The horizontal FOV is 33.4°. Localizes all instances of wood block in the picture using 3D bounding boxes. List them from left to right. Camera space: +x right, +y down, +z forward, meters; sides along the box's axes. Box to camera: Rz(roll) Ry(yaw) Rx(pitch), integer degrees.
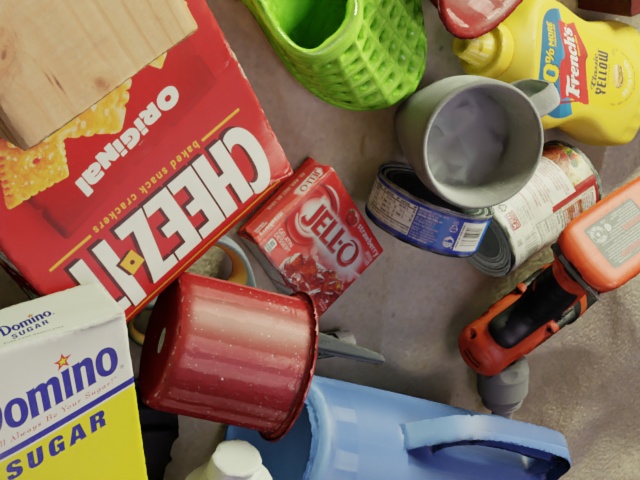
[{"bbox_3d":[-0.146,-0.149,0.406,0.090,0.091,0.206,-40,121,-19],"label":"wood block"}]

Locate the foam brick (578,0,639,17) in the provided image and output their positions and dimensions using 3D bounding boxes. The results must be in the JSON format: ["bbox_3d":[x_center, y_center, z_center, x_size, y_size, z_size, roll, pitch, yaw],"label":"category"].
[{"bbox_3d":[0.233,-0.216,0.811,0.051,0.053,0.078,-25,124,-30],"label":"foam brick"}]

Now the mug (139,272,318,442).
[{"bbox_3d":[-0.062,0.070,0.638,0.081,0.117,0.093,15,65,-20],"label":"mug"}]

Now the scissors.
[{"bbox_3d":[-0.029,0.042,0.698,0.201,0.016,0.096,4,118,-29],"label":"scissors"}]

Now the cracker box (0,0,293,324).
[{"bbox_3d":[-0.126,-0.069,0.561,0.164,0.072,0.213,-43,131,-17],"label":"cracker box"}]

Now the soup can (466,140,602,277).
[{"bbox_3d":[0.158,-0.024,0.822,0.102,0.069,0.068,-32,127,-25],"label":"soup can"}]

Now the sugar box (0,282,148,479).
[{"bbox_3d":[-0.141,0.117,0.564,0.093,0.048,0.176,-18,123,-26],"label":"sugar box"}]

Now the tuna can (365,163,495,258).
[{"bbox_3d":[0.075,-0.021,0.740,0.085,0.086,0.034,3,115,-41],"label":"tuna can"}]

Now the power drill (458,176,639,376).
[{"bbox_3d":[0.206,0.023,0.828,0.184,0.057,0.188,-34,166,-26],"label":"power drill"}]

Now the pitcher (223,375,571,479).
[{"bbox_3d":[0.057,0.167,0.776,0.242,0.145,0.149,23,93,-41],"label":"pitcher"}]

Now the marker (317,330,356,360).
[{"bbox_3d":[-0.026,0.078,0.746,0.120,0.020,0.020,-4,111,-39],"label":"marker"}]

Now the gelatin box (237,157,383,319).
[{"bbox_3d":[-0.005,0.001,0.722,0.073,0.030,0.089,-46,132,-15],"label":"gelatin box"}]

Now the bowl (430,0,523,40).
[{"bbox_3d":[0.101,-0.210,0.665,0.161,0.055,0.162,-40,149,-31],"label":"bowl"}]

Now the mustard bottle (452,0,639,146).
[{"bbox_3d":[0.168,-0.128,0.789,0.191,0.058,0.096,5,89,-40],"label":"mustard bottle"}]

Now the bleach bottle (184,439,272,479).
[{"bbox_3d":[-0.083,0.224,0.675,0.102,0.068,0.251,-26,144,-44],"label":"bleach bottle"}]
